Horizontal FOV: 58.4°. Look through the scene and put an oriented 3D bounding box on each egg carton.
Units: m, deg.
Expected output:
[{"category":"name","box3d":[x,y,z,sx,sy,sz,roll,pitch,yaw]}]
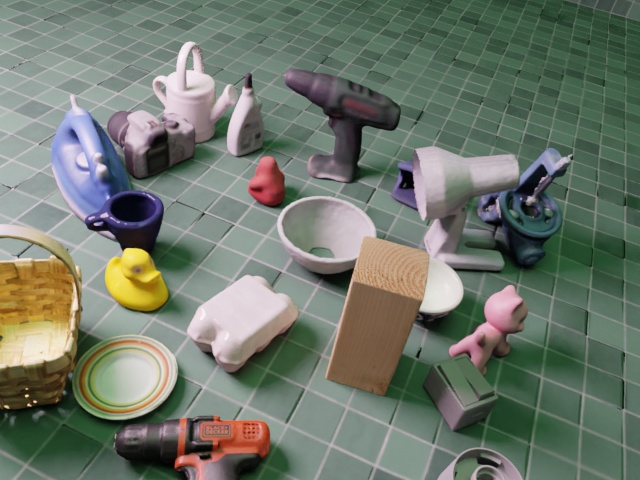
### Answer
[{"category":"egg carton","box3d":[-0.110,0.117,0.826,0.107,0.069,0.151,33,46,23]}]

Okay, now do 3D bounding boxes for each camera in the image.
[{"category":"camera","box3d":[-0.334,-0.208,1.106,0.136,0.101,0.143,36,48,25]}]

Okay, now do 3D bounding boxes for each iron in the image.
[{"category":"iron","box3d":[-0.387,-0.131,0.980,0.119,0.141,0.257,-17,49,-27]}]

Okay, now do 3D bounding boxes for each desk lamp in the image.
[{"category":"desk lamp","box3d":[0.242,-0.060,0.987,0.203,0.213,0.118,3,43,-8]}]

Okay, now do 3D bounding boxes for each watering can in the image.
[{"category":"watering can","box3d":[-0.252,-0.303,1.157,0.173,0.194,0.101,3,43,-9]}]

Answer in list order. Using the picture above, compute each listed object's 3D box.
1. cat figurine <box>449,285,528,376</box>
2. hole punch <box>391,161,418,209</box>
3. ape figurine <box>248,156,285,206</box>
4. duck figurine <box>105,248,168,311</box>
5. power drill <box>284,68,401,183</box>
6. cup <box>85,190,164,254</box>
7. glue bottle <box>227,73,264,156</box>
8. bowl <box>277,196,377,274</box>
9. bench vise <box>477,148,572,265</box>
[{"category":"cat figurine","box3d":[0.264,0.127,0.860,0.067,0.118,0.128,38,49,27]},{"category":"hole punch","box3d":[0.205,-0.122,1.139,0.108,0.091,0.101,25,44,15]},{"category":"ape figurine","box3d":[-0.096,-0.116,1.065,0.078,0.092,0.076,-14,48,-25]},{"category":"duck figurine","box3d":[-0.275,0.048,0.852,0.104,0.086,0.078,29,45,19]},{"category":"power drill","box3d":[0.034,-0.221,1.121,0.229,0.208,0.075,7,42,-4]},{"category":"cup","box3d":[-0.305,-0.014,0.906,0.118,0.095,0.091,-14,48,-26]},{"category":"glue bottle","box3d":[-0.145,-0.253,1.142,0.078,0.173,0.037,-26,54,-34]},{"category":"bowl","box3d":[0.009,0.003,0.971,0.167,0.075,0.167,6,42,-6]},{"category":"bench vise","box3d":[0.364,-0.092,1.045,0.122,0.220,0.206,-17,49,-27]}]
